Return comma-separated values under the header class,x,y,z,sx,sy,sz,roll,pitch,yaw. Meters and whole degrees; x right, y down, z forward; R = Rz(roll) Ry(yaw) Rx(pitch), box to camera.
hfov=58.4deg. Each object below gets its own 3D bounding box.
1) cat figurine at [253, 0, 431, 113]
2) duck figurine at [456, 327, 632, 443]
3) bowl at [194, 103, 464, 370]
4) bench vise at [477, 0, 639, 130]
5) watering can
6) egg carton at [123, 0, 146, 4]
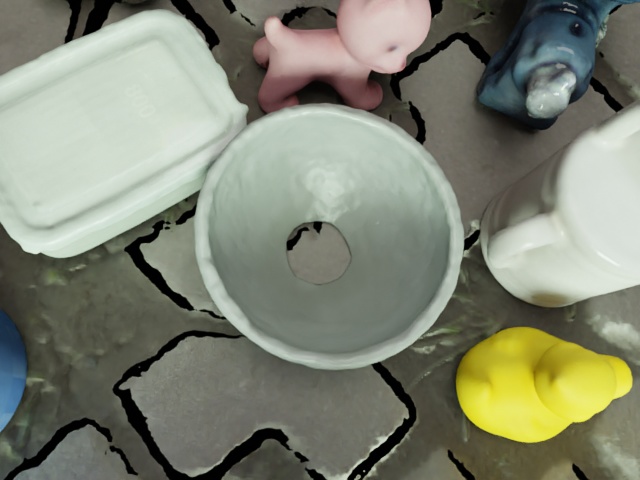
class,x,y,z,sx,sy,sz,roll,pitch,yaw
cat figurine,0.020,-0.143,0.395,0.128,0.117,0.067,-10,77,-11
duck figurine,0.147,0.092,0.371,0.104,0.086,0.077,-3,76,-10
bowl,0.003,0.001,0.377,0.167,0.074,0.167,2,75,-9
bench vise,0.201,-0.182,0.381,0.121,0.219,0.207,7,74,-7
watering can,0.189,-0.026,0.352,0.173,0.194,0.101,-40,84,-16
egg carton,-0.161,-0.250,0.418,0.107,0.069,0.150,4,75,-8
